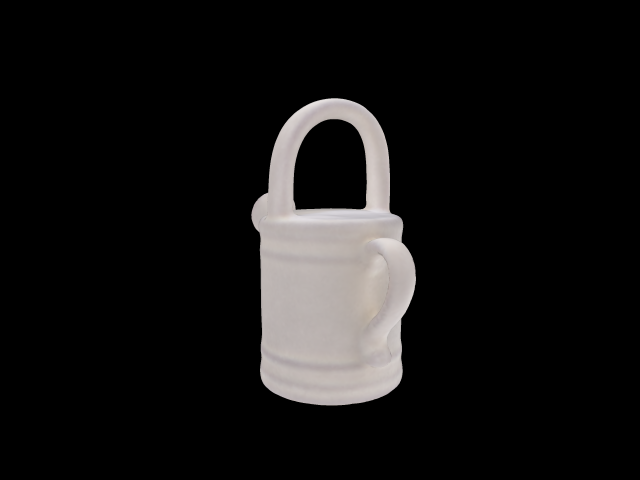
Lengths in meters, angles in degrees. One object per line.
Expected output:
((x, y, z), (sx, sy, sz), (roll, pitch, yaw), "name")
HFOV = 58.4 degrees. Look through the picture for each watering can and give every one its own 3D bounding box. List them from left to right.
((0.002, 0.002, 0.399), (0.172, 0.194, 0.101), (6, 9, 36), "watering can")
